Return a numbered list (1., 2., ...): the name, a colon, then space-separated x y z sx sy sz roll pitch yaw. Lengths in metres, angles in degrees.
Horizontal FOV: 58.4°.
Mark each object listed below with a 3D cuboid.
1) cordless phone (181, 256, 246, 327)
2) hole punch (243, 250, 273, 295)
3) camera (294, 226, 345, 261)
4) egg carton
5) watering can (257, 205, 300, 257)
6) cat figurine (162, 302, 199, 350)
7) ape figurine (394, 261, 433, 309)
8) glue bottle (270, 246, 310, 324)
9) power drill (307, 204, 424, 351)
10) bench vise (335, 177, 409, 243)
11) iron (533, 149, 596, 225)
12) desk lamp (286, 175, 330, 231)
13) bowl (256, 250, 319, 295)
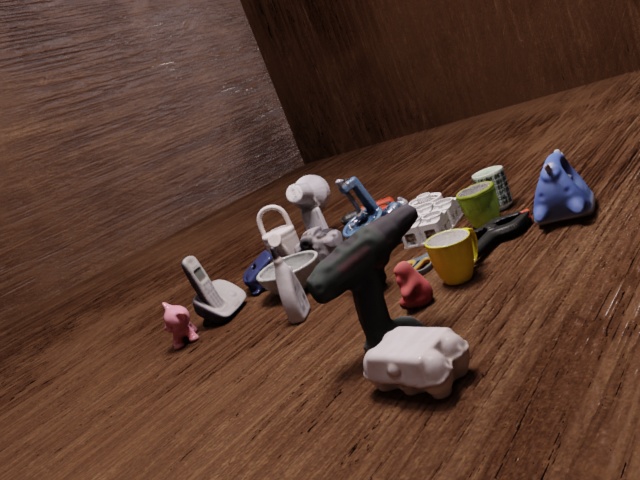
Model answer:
1. cordless phone: -0.275 0.111 1.455 0.094 0.185 0.148 -17 15 20
2. hole punch: -0.166 0.089 1.575 0.101 0.091 0.108 -25 14 -11
3. camera: 0.015 0.006 1.595 0.142 0.101 0.137 -13 16 32
4. egg carton: 0.136 0.175 0.825 0.149 0.069 0.107 -8 20 45
5. watering can: -0.114 -0.008 1.645 0.101 0.194 0.172 -25 14 -15
6. cat figurine: -0.344 0.195 1.383 0.067 0.118 0.127 -25 14 -14
7. ape figurine: 0.168 0.083 1.084 0.076 0.092 0.078 -14 16 29
8. glue bottle: -0.071 0.092 1.244 0.037 0.173 0.078 -17 15 17
9. power drill: 0.098 0.074 0.975 0.230 0.208 0.075 -27 15 -19
10. bench vise: 0.126 -0.077 1.488 0.121 0.220 0.208 -6 21 47
11. iron: 0.525 -0.131 1.252 0.118 0.141 0.259 -13 16 32
12. desk lamp: -0.030 -0.089 1.788 0.117 0.214 0.203 -17 15 20
13. bowl: -0.071 0.093 1.446 0.167 0.075 0.167 -20 14 6
